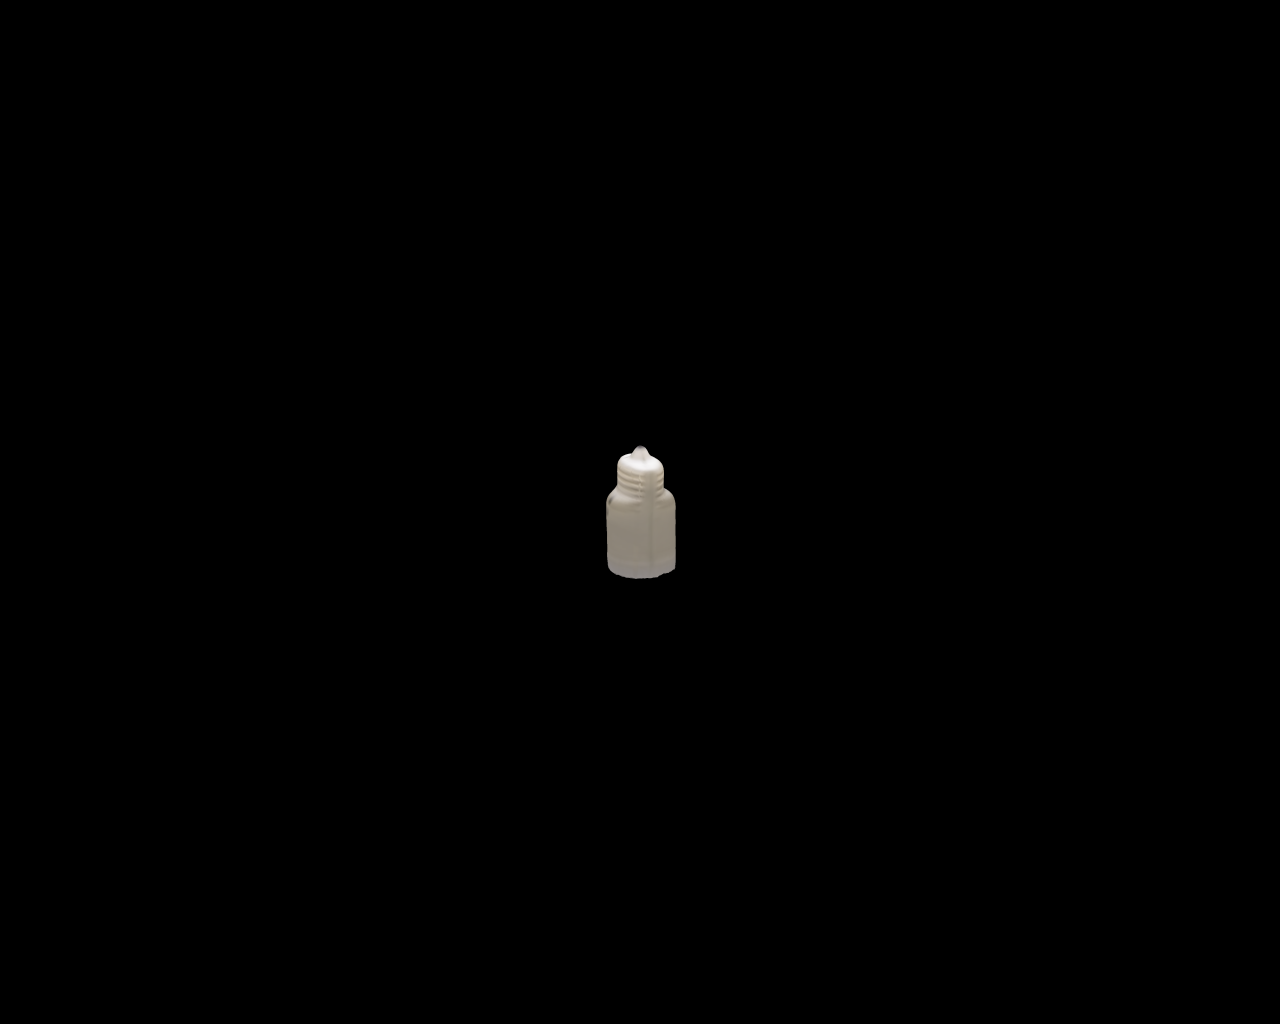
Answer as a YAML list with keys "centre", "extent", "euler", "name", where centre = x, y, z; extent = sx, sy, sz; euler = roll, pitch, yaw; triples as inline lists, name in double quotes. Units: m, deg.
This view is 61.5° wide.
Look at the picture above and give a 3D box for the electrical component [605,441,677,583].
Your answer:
- centre: [0.001, -0.003, 0.650]
  extent: [0.043, 0.080, 0.043]
  euler: [0, 19, 0]
  name: "electrical component"
